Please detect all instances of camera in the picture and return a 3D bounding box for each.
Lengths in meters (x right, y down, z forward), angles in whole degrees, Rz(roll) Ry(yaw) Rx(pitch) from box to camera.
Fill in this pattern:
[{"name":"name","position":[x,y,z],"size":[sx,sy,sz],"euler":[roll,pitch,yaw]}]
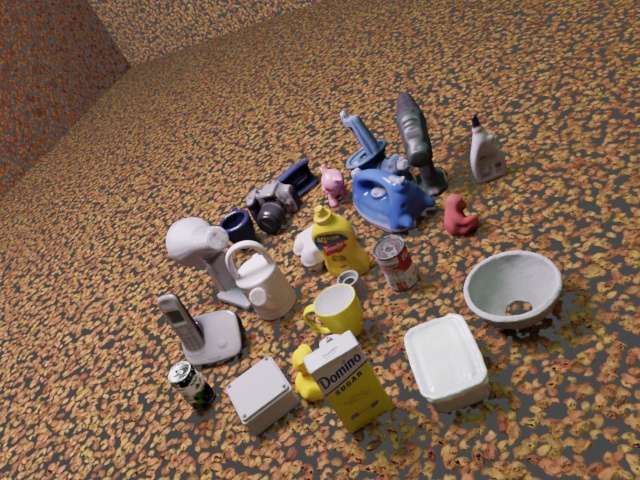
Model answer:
[{"name":"camera","position":[-0.141,-0.089,1.558],"size":[0.142,0.101,0.137],"euler":[-9,40,26]}]

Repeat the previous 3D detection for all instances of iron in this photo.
[{"name":"iron","position":[0.141,-0.117,1.366],"size":[0.119,0.142,0.257],"euler":[-44,38,-20]}]

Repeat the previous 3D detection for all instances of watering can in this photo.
[{"name":"watering can","position":[-0.133,0.083,1.260],"size":[0.101,0.194,0.172],"euler":[-37,36,-12]}]

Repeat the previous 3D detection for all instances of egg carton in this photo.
[{"name":"egg carton","position":[0.013,0.005,1.366],"size":[0.150,0.070,0.107],"euler":[-34,36,-8]}]

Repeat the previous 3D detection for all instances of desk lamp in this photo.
[{"name":"desk lamp","position":[-0.245,0.044,1.367],"size":[0.202,0.214,0.118],"euler":[11,51,42]}]

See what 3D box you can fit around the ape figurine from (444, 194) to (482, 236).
[{"name":"ape figurine","position":[0.298,-0.059,1.232],"size":[0.076,0.092,0.077],"euler":[-24,36,7]}]

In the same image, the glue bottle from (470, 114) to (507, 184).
[{"name":"glue bottle","position":[0.370,-0.211,1.300],"size":[0.078,0.173,0.037],"euler":[-21,36,11]}]

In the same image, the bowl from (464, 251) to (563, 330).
[{"name":"bowl","position":[0.345,0.101,1.018],"size":[0.167,0.075,0.167],"euler":[-18,37,15]}]

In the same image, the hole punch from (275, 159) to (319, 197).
[{"name":"hole punch","position":[-0.078,-0.183,1.639],"size":[0.109,0.091,0.100],"euler":[-39,37,-14]}]

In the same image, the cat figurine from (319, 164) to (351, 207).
[{"name":"cat figurine","position":[0.031,-0.156,1.509],"size":[0.067,0.118,0.127],"euler":[-27,36,2]}]

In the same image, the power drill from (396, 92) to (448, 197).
[{"name":"power drill","position":[0.238,-0.219,1.369],"size":[0.075,0.209,0.229],"euler":[-19,37,14]}]

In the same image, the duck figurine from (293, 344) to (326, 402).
[{"name":"duck figurine","position":[-0.022,0.244,1.080],"size":[0.077,0.086,0.104],"euler":[-22,36,10]}]

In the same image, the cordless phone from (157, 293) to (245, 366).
[{"name":"cordless phone","position":[-0.255,0.179,1.232],"size":[0.147,0.185,0.094],"euler":[-18,37,15]}]

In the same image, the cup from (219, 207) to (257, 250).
[{"name":"cup","position":[-0.212,-0.027,1.535],"size":[0.091,0.095,0.117],"euler":[-24,36,7]}]

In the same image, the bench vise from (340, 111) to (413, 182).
[{"name":"bench vise","position":[0.141,-0.231,1.439],"size":[0.206,0.220,0.122],"euler":[4,47,37]}]
